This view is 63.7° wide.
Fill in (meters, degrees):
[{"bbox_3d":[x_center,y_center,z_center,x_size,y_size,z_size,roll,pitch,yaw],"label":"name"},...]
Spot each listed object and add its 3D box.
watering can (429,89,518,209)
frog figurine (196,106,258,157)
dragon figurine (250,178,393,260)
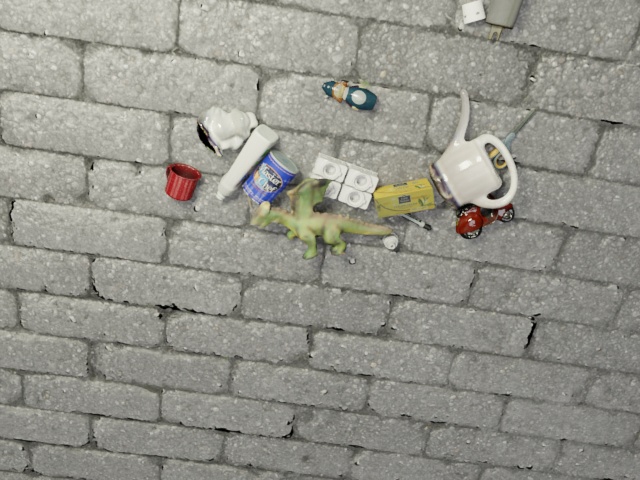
[{"bbox_3d":[0.414,-0.234,1.473,0.222,0.105,0.348,-29,90,19],"label":"watering can"},{"bbox_3d":[-0.264,-0.323,1.462,0.161,0.122,0.136,-40,101,-22],"label":"frog figurine"},{"bbox_3d":[0.005,-0.075,1.494,0.410,0.125,0.237,-11,132,-1],"label":"dragon figurine"}]
